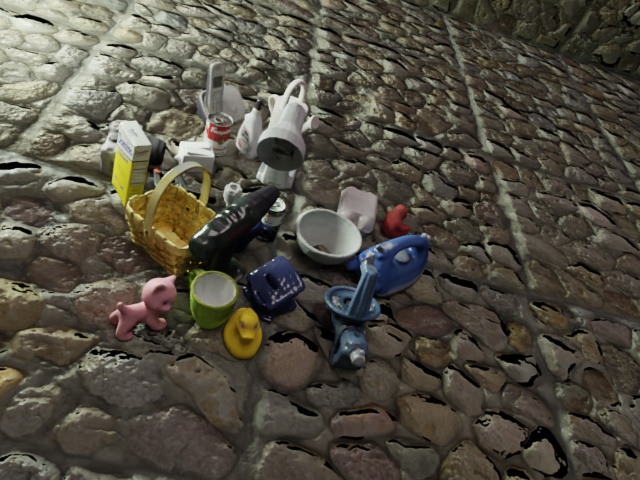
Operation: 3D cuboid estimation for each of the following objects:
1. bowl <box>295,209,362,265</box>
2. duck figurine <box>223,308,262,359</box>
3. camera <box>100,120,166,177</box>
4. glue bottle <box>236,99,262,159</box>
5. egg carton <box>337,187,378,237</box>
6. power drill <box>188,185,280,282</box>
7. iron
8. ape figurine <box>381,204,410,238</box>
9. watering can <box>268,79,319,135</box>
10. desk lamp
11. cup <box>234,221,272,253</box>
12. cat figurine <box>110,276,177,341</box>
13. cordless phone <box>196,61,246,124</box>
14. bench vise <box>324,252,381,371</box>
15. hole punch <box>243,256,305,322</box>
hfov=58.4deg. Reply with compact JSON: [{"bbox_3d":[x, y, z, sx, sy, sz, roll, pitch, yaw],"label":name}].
[{"bbox_3d":[0.013,0.005,1.381,0.168,0.074,0.167,13,42,-12],"label":"bowl"},{"bbox_3d":[-0.145,0.169,1.124,0.078,0.086,0.104,8,43,-17],"label":"duck figurine"},{"bbox_3d":[-0.450,-0.225,1.395,0.137,0.101,0.143,12,42,-12],"label":"camera"},{"bbox_3d":[-0.182,-0.307,1.551,0.037,0.173,0.078,-22,57,-39],"label":"glue bottle"},{"bbox_3d":[0.098,-0.076,1.511,0.107,0.069,0.150,18,41,-6],"label":"egg carton"},{"bbox_3d":[-0.183,0.001,1.193,0.075,0.208,0.230,36,42,15],"label":"power drill"},{"bbox_3d":[0.195,0.036,1.380,0.259,0.141,0.118,-17,54,-37],"label":"iron"},{"bbox_3d":[0.205,-0.054,1.519,0.076,0.092,0.077,-6,48,-30],"label":"ape figurine"},{"bbox_3d":[-0.077,-0.371,1.652,0.173,0.194,0.101,25,41,2],"label":"watering can"},{"bbox_3d":[-0.097,-0.237,1.483,0.118,0.213,0.203,18,41,-5],"label":"desk lamp"},{"bbox_3d":[-0.172,-0.013,1.300,0.118,0.095,0.091,18,41,-6],"label":"cup"},{"bbox_3d":[-0.323,0.117,1.073,0.128,0.117,0.067,-17,54,-37],"label":"cat figurine"},{"bbox_3d":[-0.271,-0.421,1.623,0.094,0.185,0.148,40,44,20],"label":"cordless phone"},{"bbox_3d":[0.085,0.145,1.152,0.122,0.219,0.207,-3,47,-27],"label":"bench vise"},{"bbox_3d":[-0.098,0.101,1.214,0.101,0.091,0.108,-16,54,-36],"label":"hole punch"}]
